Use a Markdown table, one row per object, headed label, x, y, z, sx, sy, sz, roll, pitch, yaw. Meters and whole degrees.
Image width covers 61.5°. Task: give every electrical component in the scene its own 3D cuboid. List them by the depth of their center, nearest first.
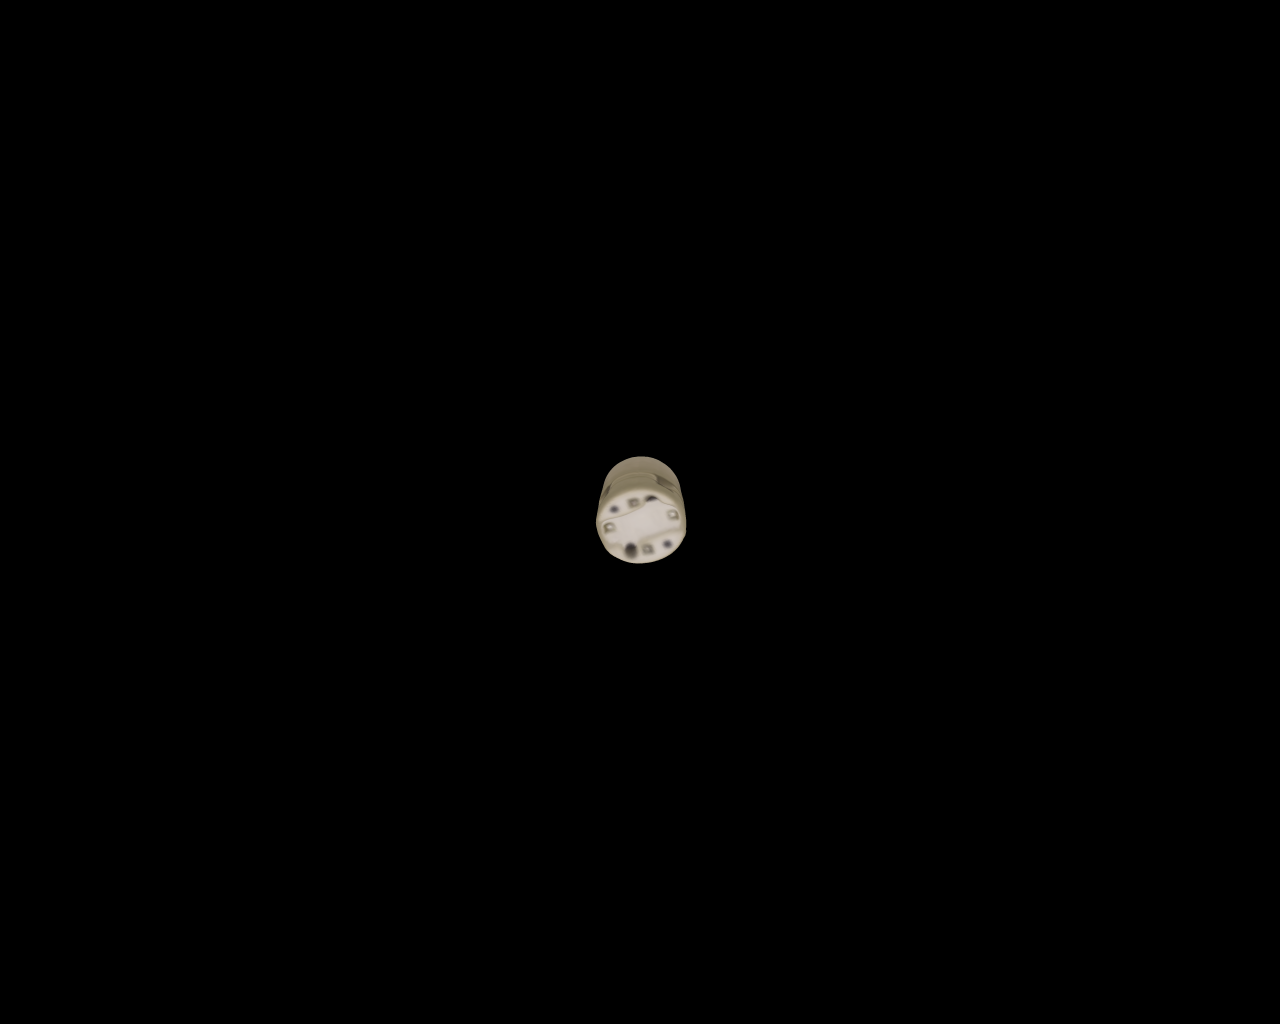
| label | x | y | z | sx | sy | sz | roll | pitch | yaw |
| --- | --- | --- | --- | --- | --- | --- | --- | --- | --- |
| electrical component | 0.001 | -0.003 | 0.650 | 0.055 | 0.055 | 0.047 | 0 | 30 | 0 |
